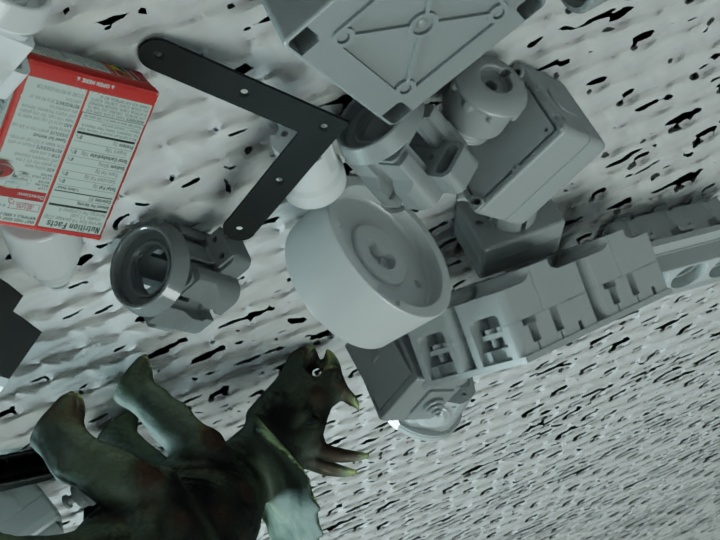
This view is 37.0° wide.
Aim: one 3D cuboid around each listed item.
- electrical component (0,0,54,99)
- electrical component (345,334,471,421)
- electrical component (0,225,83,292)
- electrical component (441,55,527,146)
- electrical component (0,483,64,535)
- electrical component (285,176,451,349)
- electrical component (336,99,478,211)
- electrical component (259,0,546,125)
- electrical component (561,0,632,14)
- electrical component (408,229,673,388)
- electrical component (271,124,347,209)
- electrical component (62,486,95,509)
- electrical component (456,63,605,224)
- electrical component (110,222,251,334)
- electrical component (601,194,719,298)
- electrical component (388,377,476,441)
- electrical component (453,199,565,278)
[{"bbox_3d":[-0.165,-0.108,0.446,0.057,0.058,0.078,-39,148,26],"label":"electrical component"},{"bbox_3d":[0.036,0.075,0.847,0.061,0.096,0.061,3,139,-36],"label":"electrical component"},{"bbox_3d":[-0.175,-0.014,0.601,0.040,0.040,0.078,-18,149,-15],"label":"electrical component"},{"bbox_3d":[0.070,-0.097,0.659,0.048,0.048,0.062,-8,153,-29],"label":"electrical component"},{"bbox_3d":[-0.269,0.212,0.842,0.062,0.061,0.096,-35,157,-30],"label":"electrical component"},{"bbox_3d":[0.000,0.000,0.698,0.060,0.108,0.108,-38,148,31],"label":"electrical component"},{"bbox_3d":[0.022,-0.074,0.634,0.057,0.078,0.058,44,68,-40],"label":"electrical component"},{"bbox_3d":[0.020,-0.141,0.539,0.109,0.056,0.109,-37,148,18],"label":"electrical component"},{"bbox_3d":[0.141,-0.170,0.598,0.055,0.045,0.045,-18,149,-16],"label":"electrical component"},{"bbox_3d":[0.135,0.024,0.817,0.186,0.060,0.105,-19,178,-41],"label":"electrical component"},{"bbox_3d":[-0.031,-0.065,0.636,0.040,0.040,0.046,-23,145,-5],"label":"electrical component"},{"bbox_3d":[-0.203,0.168,0.863,0.078,0.040,0.040,-29,150,5],"label":"electrical component"},{"bbox_3d":[0.101,-0.075,0.699,0.061,0.061,0.096,11,134,-47],"label":"electrical component"},{"bbox_3d":[-0.115,0.003,0.659,0.078,0.058,0.057,-38,151,20],"label":"electrical component"},{"bbox_3d":[0.265,-0.018,0.913,0.121,0.063,0.078,-13,148,-21],"label":"electrical component"},{"bbox_3d":[0.057,0.102,0.924,0.080,0.080,0.051,-4,138,-33],"label":"electrical component"},{"bbox_3d":[0.108,-0.042,0.770,0.066,0.047,0.076,-20,149,-12],"label":"electrical component"}]
